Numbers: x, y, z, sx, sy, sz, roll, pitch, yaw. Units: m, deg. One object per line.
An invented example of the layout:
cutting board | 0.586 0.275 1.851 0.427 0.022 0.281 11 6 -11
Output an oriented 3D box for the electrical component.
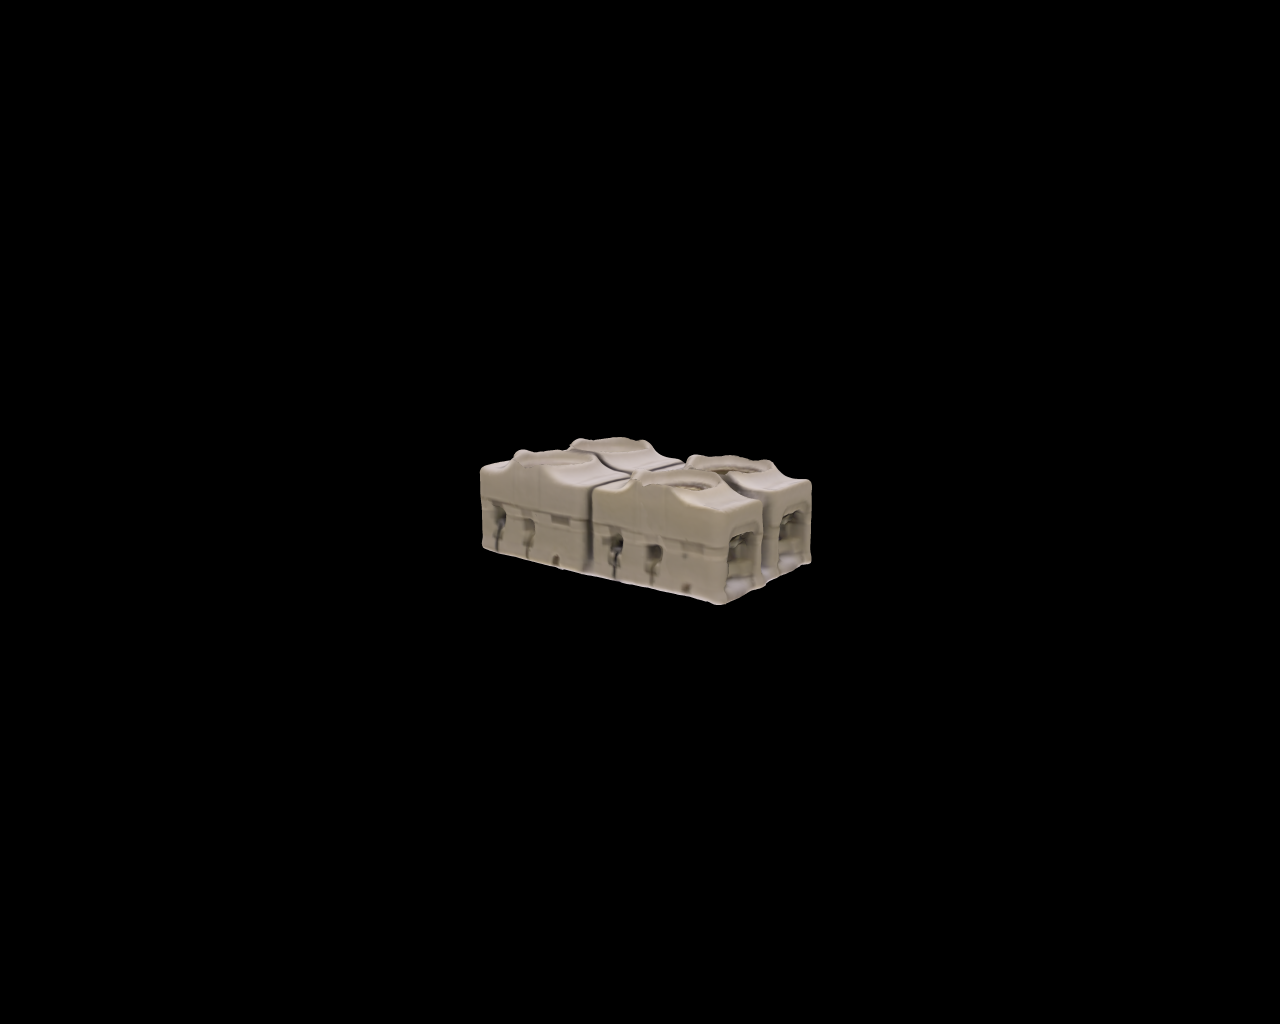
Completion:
electrical component | 0.001 -0.003 0.650 0.186 0.060 0.105 11 18 37
